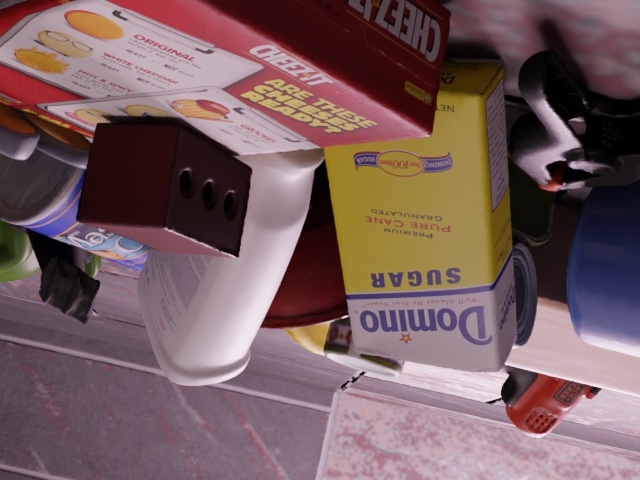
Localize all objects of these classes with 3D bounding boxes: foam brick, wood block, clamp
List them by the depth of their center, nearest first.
[{"bbox_3d":[-0.077,-0.025,0.547,0.051,0.053,0.078,4,170,26],"label":"foam brick"},{"bbox_3d":[0.155,-0.053,0.553,0.120,0.039,0.171,16,174,6],"label":"clamp"},{"bbox_3d":[0.223,0.050,0.763,0.206,0.090,0.090,14,142,-8],"label":"wood block"}]

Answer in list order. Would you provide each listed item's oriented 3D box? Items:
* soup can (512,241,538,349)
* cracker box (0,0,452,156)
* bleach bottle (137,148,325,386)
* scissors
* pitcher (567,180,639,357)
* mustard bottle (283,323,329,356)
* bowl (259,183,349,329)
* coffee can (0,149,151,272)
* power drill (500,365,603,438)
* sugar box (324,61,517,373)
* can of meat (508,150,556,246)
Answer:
[{"bbox_3d":[0.080,0.034,0.680,0.102,0.068,0.068,-1,163,30],"label":"soup can"},{"bbox_3d":[-0.072,-0.098,0.503,0.214,0.072,0.163,-2,162,45],"label":"cracker box"},{"bbox_3d":[-0.048,-0.012,0.664,0.068,0.102,0.251,-7,149,-30],"label":"bleach bottle"},{"bbox_3d":[-0.195,-0.088,0.611,0.096,0.016,0.202,21,-167,-43],"label":"scissors"},{"bbox_3d":[0.272,0.037,0.608,0.243,0.149,0.144,9,168,29],"label":"pitcher"},{"bbox_3d":[-0.050,0.046,1.062,0.192,0.058,0.096,31,177,46],"label":"mustard bottle"},{"bbox_3d":[-0.005,0.001,0.797,0.162,0.161,0.055,3,120,36],"label":"bowl"},{"bbox_3d":[-0.151,-0.040,0.764,0.103,0.103,0.140,3,165,38],"label":"coffee can"},{"bbox_3d":[0.163,0.059,0.860,0.187,0.185,0.057,30,-156,-12],"label":"power drill"},{"bbox_3d":[0.056,-0.010,0.588,0.093,0.048,0.176,6,122,26],"label":"sugar box"},{"bbox_3d":[0.090,-0.028,0.690,0.101,0.057,0.084,21,162,-36],"label":"can of meat"}]
